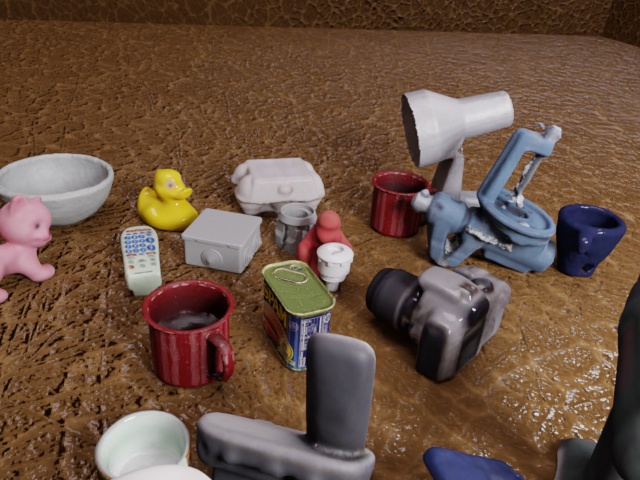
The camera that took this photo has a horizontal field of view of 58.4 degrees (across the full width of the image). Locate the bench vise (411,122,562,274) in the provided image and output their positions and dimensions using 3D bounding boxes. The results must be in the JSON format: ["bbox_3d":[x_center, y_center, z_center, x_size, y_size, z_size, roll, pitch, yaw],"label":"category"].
[{"bbox_3d":[0.241,-0.056,0.794,0.207,0.220,0.121,0,30,-9],"label":"bench vise"}]

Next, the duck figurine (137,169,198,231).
[{"bbox_3d":[-0.236,-0.069,0.882,0.104,0.086,0.078,19,33,24],"label":"duck figurine"}]

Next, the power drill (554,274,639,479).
[{"bbox_3d":[0.259,0.137,0.472,0.075,0.208,0.230,16,32,19],"label":"power drill"}]

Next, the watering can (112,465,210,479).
[{"bbox_3d":[-0.090,0.205,0.316,0.172,0.194,0.101,26,36,33],"label":"watering can"}]

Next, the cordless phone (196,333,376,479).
[{"bbox_3d":[-0.025,0.136,0.455,0.147,0.185,0.094,9,30,8],"label":"cordless phone"}]

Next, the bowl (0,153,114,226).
[{"bbox_3d":[-0.396,-0.068,0.867,0.167,0.075,0.167,4,30,-2],"label":"bowl"}]

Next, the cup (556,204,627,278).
[{"bbox_3d":[0.376,0.012,0.821,0.091,0.095,0.118,19,33,23],"label":"cup"}]

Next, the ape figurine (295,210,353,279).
[{"bbox_3d":[0.007,0.003,0.786,0.077,0.092,0.076,6,30,3],"label":"ape figurine"}]

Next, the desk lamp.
[{"bbox_3d":[0.226,-0.143,0.950,0.203,0.214,0.118,1,30,-7],"label":"desk lamp"}]

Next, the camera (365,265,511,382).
[{"bbox_3d":[0.134,0.071,0.677,0.136,0.101,0.143,27,36,33],"label":"camera"}]

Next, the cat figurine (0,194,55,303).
[{"bbox_3d":[-0.383,-0.002,0.710,0.067,0.118,0.128,19,33,23],"label":"cat figurine"}]

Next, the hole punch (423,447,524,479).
[{"bbox_3d":[0.130,0.214,0.437,0.101,0.091,0.108,-4,31,-15],"label":"hole punch"}]

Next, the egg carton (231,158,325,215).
[{"bbox_3d":[-0.071,-0.090,0.958,0.150,0.069,0.107,-5,31,-17],"label":"egg carton"}]
